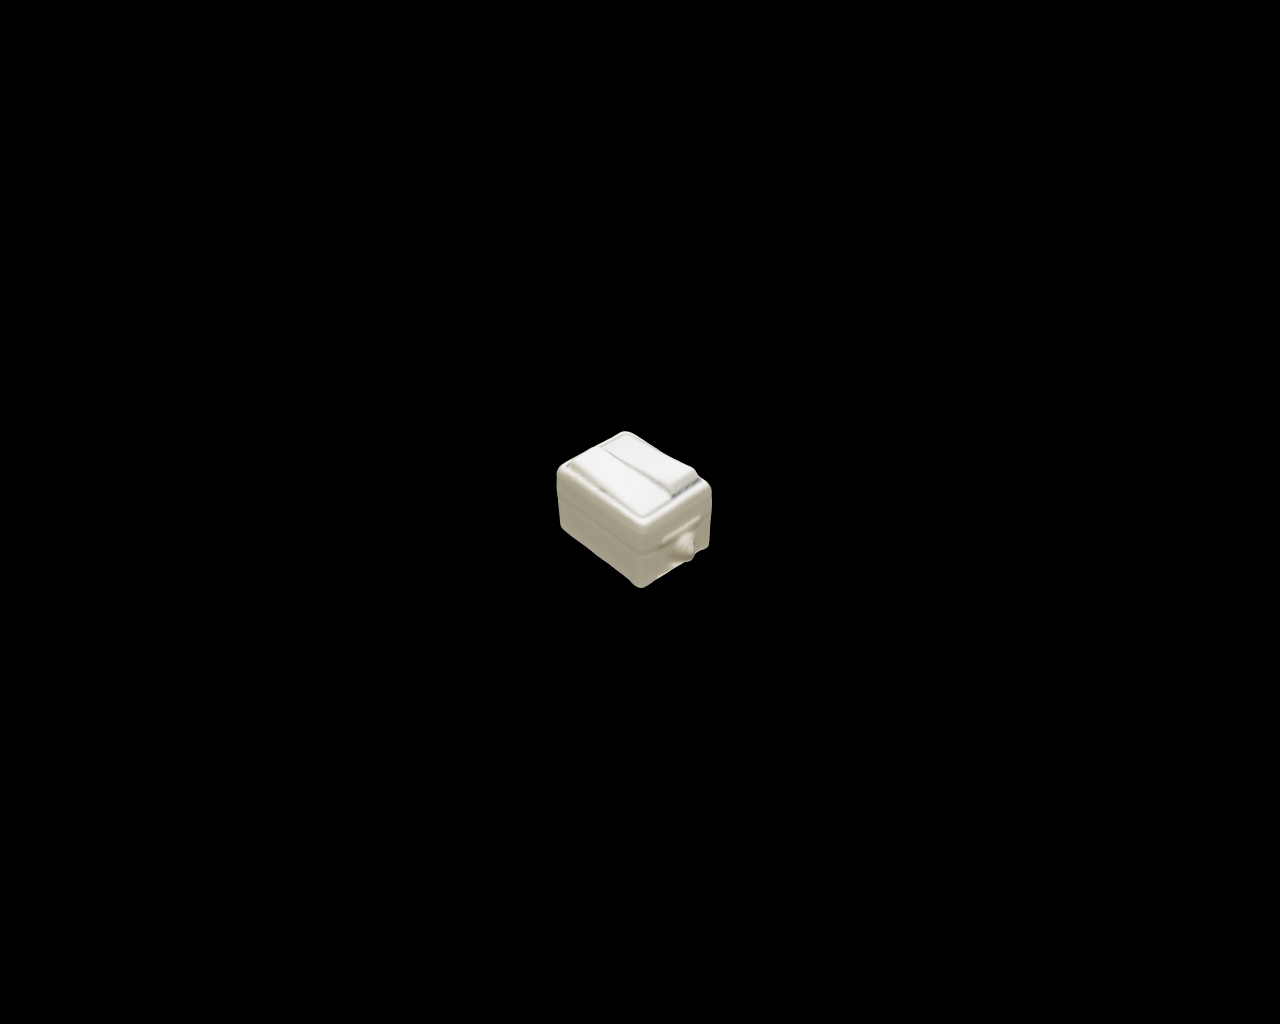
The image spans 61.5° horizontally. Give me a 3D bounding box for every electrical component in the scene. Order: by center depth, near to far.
[{"bbox_3d":[0.001,-0.003,0.650,0.062,0.061,0.096,-31,49,-31],"label":"electrical component"}]
